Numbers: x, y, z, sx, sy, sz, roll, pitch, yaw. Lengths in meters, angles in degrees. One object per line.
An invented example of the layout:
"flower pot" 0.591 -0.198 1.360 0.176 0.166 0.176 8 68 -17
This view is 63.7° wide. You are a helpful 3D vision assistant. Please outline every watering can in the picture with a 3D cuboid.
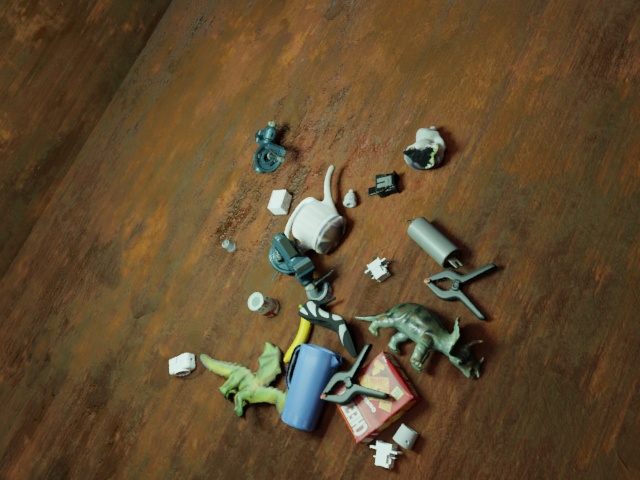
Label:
"watering can" 0.006 -0.092 1.829 0.227 0.103 0.348 34 89 38

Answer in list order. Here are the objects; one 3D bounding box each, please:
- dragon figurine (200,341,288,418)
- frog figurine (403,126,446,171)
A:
"dragon figurine" -0.230 0.449 1.736 0.244 0.119 0.416 -39 52 -12
"frog figurine" 0.356 -0.309 1.739 0.136 0.121 0.163 -25 20 30
